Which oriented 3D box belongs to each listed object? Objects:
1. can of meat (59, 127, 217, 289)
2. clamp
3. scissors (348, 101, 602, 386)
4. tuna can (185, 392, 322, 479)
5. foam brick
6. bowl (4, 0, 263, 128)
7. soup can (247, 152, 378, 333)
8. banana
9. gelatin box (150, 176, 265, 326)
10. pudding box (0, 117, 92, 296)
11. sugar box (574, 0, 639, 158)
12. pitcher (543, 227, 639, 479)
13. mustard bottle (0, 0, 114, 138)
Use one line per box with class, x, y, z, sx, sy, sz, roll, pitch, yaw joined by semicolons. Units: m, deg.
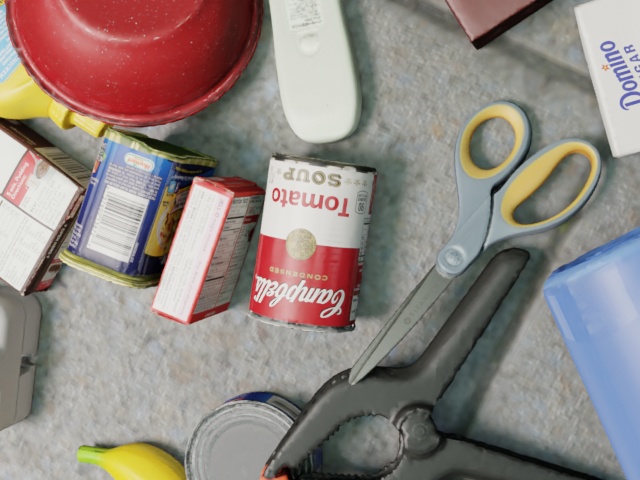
can of meat;-0.109;-0.020;0.664;0.057;0.102;0.084;21;96;10
clamp;0.061;0.103;0.651;0.210;0.036;0.164;-13;88;0
scissors;0.075;-0.008;0.644;0.202;0.016;0.096;-35;74;1
tuna can;-0.042;0.143;0.693;0.086;0.033;0.086;1;94;13
foam brick;0.111;-0.156;0.629;0.078;0.053;0.051;-32;86;14
bowl;-0.114;-0.153;0.649;0.162;0.055;0.162;1;79;-6
soup can;-0.004;0.001;0.658;0.068;0.068;0.102;9;95;12
banana;-0.089;0.212;0.711;0.070;0.037;0.198;-31;84;34
gelatin box;-0.069;0.004;0.670;0.030;0.073;0.089;21;98;11
pudding box;-0.213;-0.030;0.719;0.113;0.039;0.090;35;103;11
sugar box;0.243;-0.114;0.606;0.176;0.048;0.093;-15;90;17
pitcher;0.230;0.102;0.578;0.149;0.145;0.243;-27;85;8
mustard bottle;-0.207;-0.137;0.698;0.191;0.058;0.096;43;81;6
